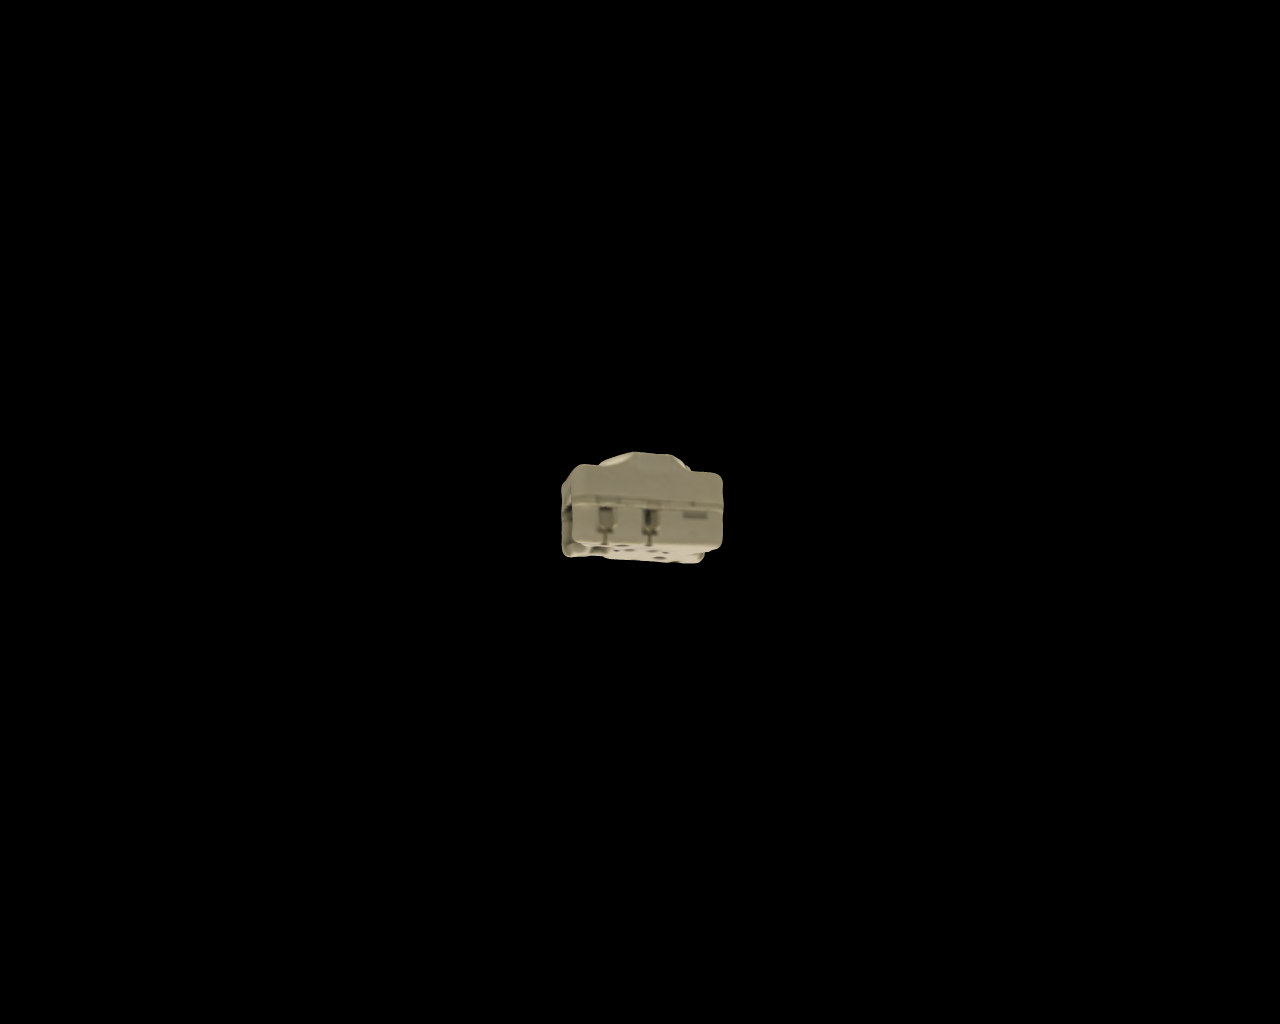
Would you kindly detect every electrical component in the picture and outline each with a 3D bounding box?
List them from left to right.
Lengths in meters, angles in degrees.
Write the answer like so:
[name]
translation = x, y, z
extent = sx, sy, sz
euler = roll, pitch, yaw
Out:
[electrical component]
translation = 0.001, -0.003, 0.650
extent = 0.089, 0.056, 0.050
euler = 4, -15, -14
